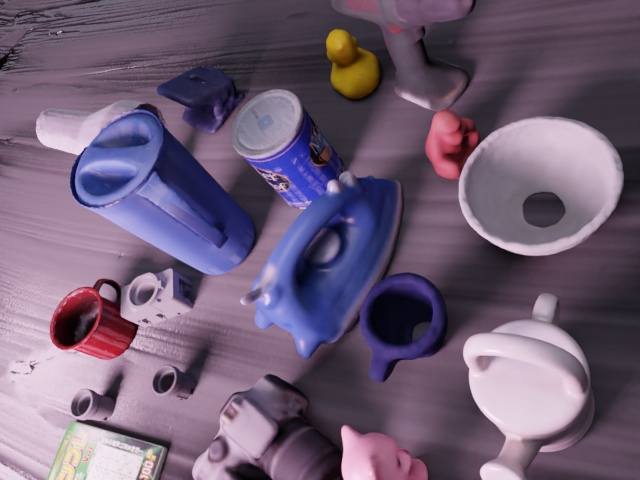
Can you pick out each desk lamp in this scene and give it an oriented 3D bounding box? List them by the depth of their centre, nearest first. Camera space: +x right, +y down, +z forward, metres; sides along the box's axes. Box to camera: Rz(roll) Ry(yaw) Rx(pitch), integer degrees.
[{"bbox_3d":[-0.300,-0.122,0.862,0.202,0.214,0.118,6,68,29],"label":"desk lamp"}]

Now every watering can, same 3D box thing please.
[{"bbox_3d":[0.183,0.129,0.498,0.100,0.195,0.173,-13,60,21],"label":"watering can"}]

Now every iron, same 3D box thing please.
[{"bbox_3d":[0.006,0.002,0.686,0.118,0.142,0.258,26,78,35],"label":"iron"}]

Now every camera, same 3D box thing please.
[{"bbox_3d":[-0.051,0.236,0.618,0.136,0.101,0.143,28,80,35],"label":"camera"}]

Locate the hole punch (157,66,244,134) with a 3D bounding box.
[{"bbox_3d":[-0.200,-0.248,0.954,0.108,0.091,0.101,28,80,35],"label":"hole punch"}]

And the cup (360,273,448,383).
[{"bbox_3d":[0.095,0.105,0.616,0.091,0.095,0.118,16,73,32],"label":"cup"}]

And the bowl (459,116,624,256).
[{"bbox_3d":[0.243,-0.049,0.635,0.167,0.075,0.167,-12,60,21],"label":"bowl"}]

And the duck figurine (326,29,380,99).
[{"bbox_3d":[0.041,-0.267,0.845,0.077,0.086,0.104,-28,55,11],"label":"duck figurine"}]

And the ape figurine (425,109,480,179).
[{"bbox_3d":[0.161,-0.124,0.705,0.078,0.092,0.076,-47,54,-2],"label":"ape figurine"}]

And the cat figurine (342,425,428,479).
[{"bbox_3d":[0.061,0.242,0.547,0.067,0.118,0.127,-18,58,18],"label":"cat figurine"}]

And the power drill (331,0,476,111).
[{"bbox_3d":[0.119,-0.262,0.727,0.228,0.209,0.076,35,83,36],"label":"power drill"}]
